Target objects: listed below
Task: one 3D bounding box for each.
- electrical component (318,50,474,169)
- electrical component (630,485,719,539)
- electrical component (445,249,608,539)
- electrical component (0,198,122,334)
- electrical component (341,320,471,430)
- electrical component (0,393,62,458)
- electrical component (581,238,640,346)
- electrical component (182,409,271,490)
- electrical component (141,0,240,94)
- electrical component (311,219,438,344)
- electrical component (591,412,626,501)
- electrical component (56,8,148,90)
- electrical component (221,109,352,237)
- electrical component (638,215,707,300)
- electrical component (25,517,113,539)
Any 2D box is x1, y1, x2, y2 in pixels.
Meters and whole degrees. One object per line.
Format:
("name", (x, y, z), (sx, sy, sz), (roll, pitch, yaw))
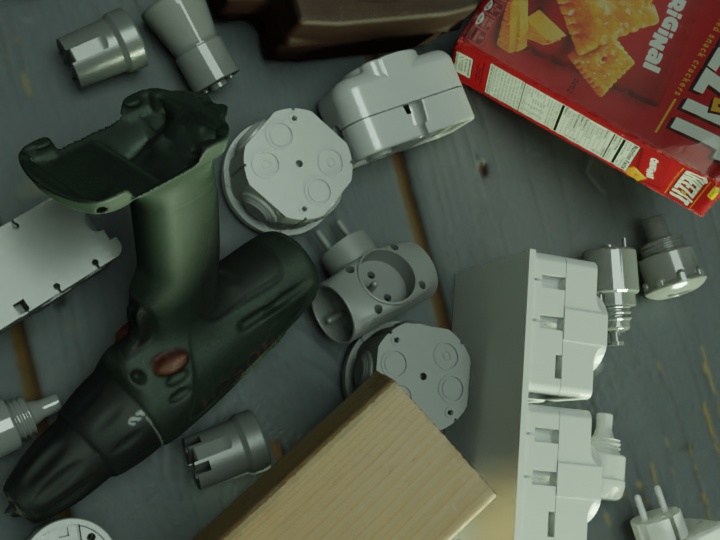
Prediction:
("electrical component", (0.023, -0.114, 0.747), (0.095, 0.054, 0.059), (-22, 90, -23))
("electrical component", (0.219, 0.195, 0.778), (0.083, 0.047, 0.075), (-18, 88, -23))
("electrical component", (0.108, 0.089, 0.719), (0.060, 0.105, 0.186), (9, 78, -20))
("electrical component", (-0.196, -0.004, 0.641), (0.089, 0.056, 0.050), (-35, 95, -23))
("electrical component", (0.032, 0.073, 0.721), (0.080, 0.051, 0.080), (4, 80, -21))
("electrical component", (-0.207, 0.090, 0.634), (0.061, 0.035, 0.035), (-23, 90, -26))
("electrical component", (0.187, 0.017, 0.797), (0.040, 0.040, 0.078), (0, 81, -22))
("electrical component", (-0.084, 0.114, 0.676), (0.046, 0.040, 0.040), (-18, 88, -18))
("electrical component", (-0.109, -0.149, 0.708), (0.044, 0.044, 0.065), (-33, 99, -23))
("electrical component", (0.000, 0.000, 0.722), (0.077, 0.044, 0.079), (-27, 75, -34))
("electrical component", (0.175, 0.134, 0.777), (0.035, 0.035, 0.061), (12, 75, -19))
("electrical component", (-0.165, -0.140, 0.685), (0.046, 0.040, 0.040), (-28, 92, -17))
("electrical component", (-0.048, -0.064, 0.712), (0.080, 0.051, 0.080), (4, 80, -21))
("electrical component", (0.233, -0.011, 0.819), (0.048, 0.048, 0.062), (-12, 79, -23))
("electrical component", (-0.172, 0.171, 0.627), (0.055, 0.047, 0.055), (4, 80, -21))
